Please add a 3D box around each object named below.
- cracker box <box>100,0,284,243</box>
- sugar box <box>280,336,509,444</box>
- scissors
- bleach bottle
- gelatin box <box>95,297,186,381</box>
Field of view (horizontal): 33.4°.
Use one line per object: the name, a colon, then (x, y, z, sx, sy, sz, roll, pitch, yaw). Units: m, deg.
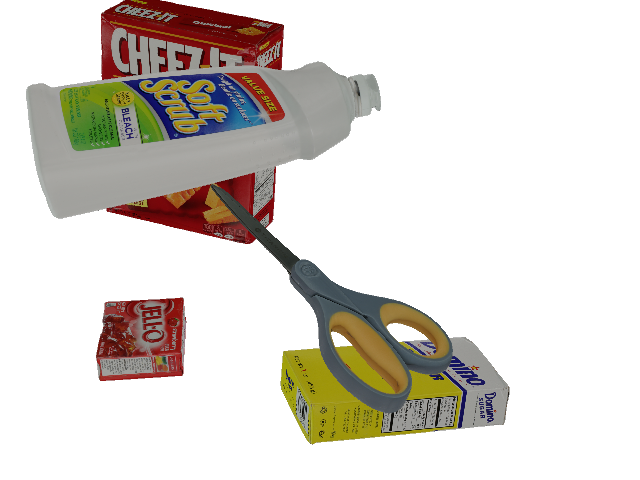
cracker box: (-0.127, -0.114, 1.042, 0.164, 0.214, 0.072, 14, 32, 15)
sugar box: (0.062, 0.125, 0.915, 0.176, 0.048, 0.093, -5, 25, -16)
scissors: (0.011, 0.026, 0.677, 0.096, 0.016, 0.202, -5, 45, -33)
bleach bottle: (-0.082, -0.089, 0.785, 0.250, 0.102, 0.068, -13, -36, -7)
gelatin box: (-0.158, 0.086, 0.949, 0.073, 0.030, 0.089, -3, 31, -3)
